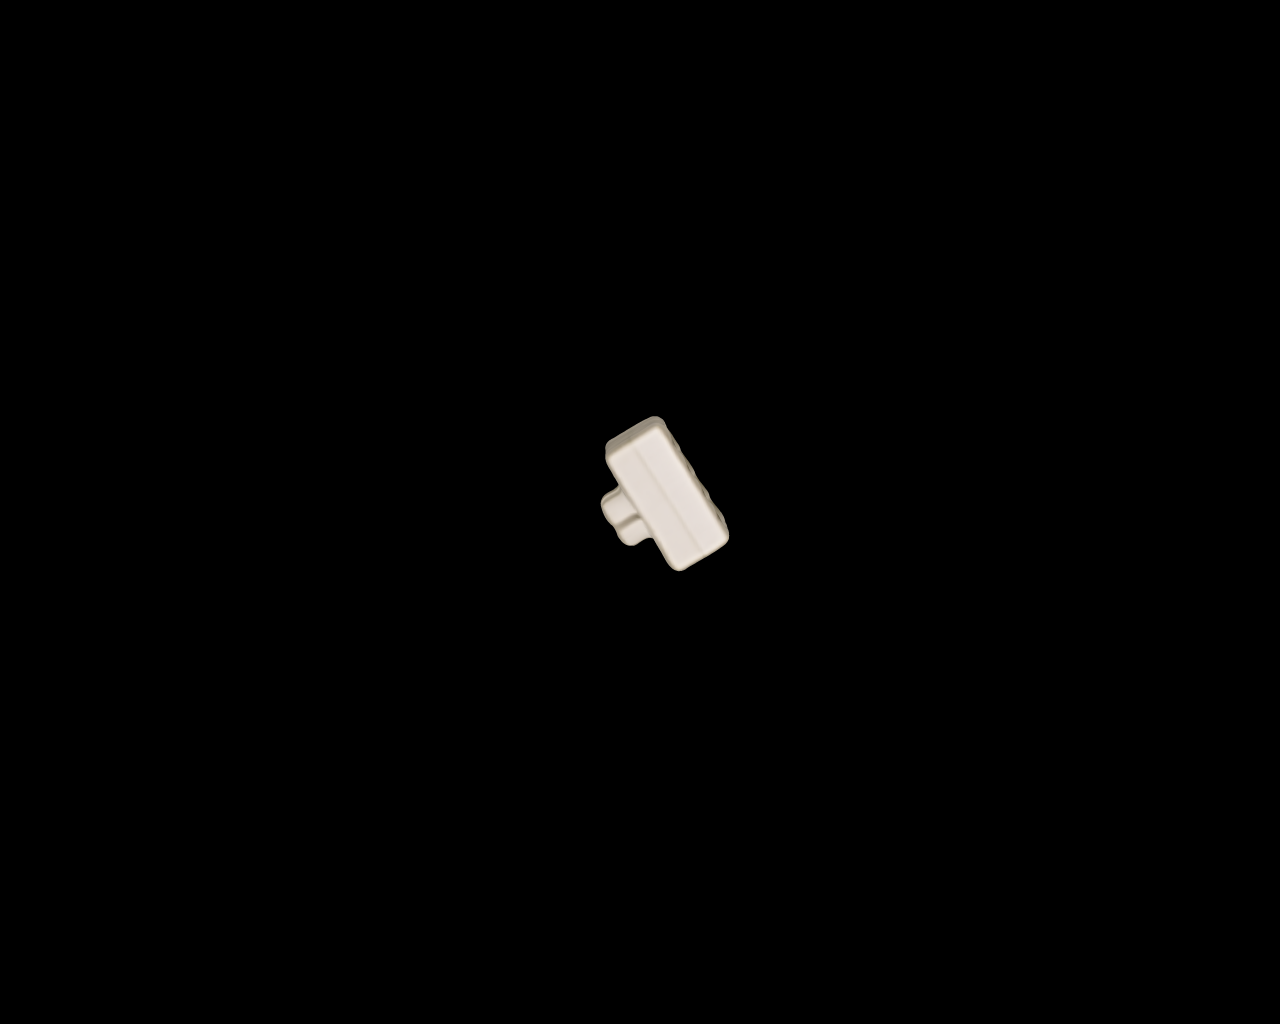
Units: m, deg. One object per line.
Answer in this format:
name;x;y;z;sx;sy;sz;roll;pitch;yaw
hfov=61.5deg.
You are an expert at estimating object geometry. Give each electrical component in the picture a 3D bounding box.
electrical component;0.001;-0.003;0.650;0.076;0.083;0.047;-31;11;7
